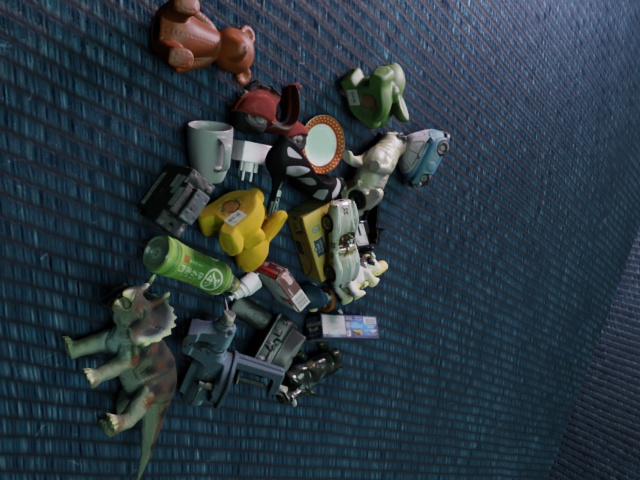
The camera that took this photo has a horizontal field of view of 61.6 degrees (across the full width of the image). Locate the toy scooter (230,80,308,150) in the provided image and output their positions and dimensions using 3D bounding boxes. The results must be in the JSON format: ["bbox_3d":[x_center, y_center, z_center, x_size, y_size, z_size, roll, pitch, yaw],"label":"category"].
[{"bbox_3d":[-0.090,-0.260,1.060,0.183,0.075,0.135,15,86,-41],"label":"toy scooter"}]

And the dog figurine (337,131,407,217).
[{"bbox_3d":[0.137,-0.160,1.275,0.190,0.121,0.172,-32,148,-47],"label":"dog figurine"}]

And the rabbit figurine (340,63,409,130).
[{"bbox_3d":[0.151,-0.336,1.223,0.170,0.121,0.158,-47,123,-39],"label":"rabbit figurine"}]

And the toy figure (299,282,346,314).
[{"bbox_3d":[0.003,0.137,1.266,0.154,0.058,0.064,19,95,-47],"label":"toy figure"}]

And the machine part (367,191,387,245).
[{"bbox_3d":[0.133,-0.055,1.319,0.039,0.084,0.138,11,86,-18],"label":"machine part"}]

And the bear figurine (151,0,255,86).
[{"bbox_3d":[-0.183,-0.335,0.925,0.196,0.132,0.120,5,102,-36],"label":"bear figurine"}]

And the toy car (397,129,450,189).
[{"bbox_3d":[0.246,-0.216,1.357,0.103,0.109,0.161,26,96,-19],"label":"toy car"}]

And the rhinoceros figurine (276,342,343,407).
[{"bbox_3d":[-0.028,0.319,1.285,0.190,0.073,0.111,-28,129,-34],"label":"rhinoceros figurine"}]

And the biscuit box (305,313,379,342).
[{"bbox_3d":[0.058,0.217,1.320,0.202,0.063,0.059,11,67,-42],"label":"biscuit box"}]

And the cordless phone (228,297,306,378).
[{"bbox_3d":[-0.138,0.210,1.162,0.184,0.089,0.146,36,78,-29],"label":"cordless phone"}]

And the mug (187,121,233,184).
[{"bbox_3d":[-0.195,-0.154,0.983,0.081,0.110,0.107,-18,126,-42],"label":"mug"}]

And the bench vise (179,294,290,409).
[{"bbox_3d":[-0.169,0.251,1.081,0.240,0.129,0.223,22,96,-13],"label":"bench vise"}]

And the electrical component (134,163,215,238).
[{"bbox_3d":[-0.250,-0.069,0.935,0.058,0.134,0.115,40,77,-40],"label":"electrical component"}]

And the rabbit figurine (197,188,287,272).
[{"bbox_3d":[-0.149,-0.016,1.073,0.162,0.122,0.173,-48,143,-32],"label":"rabbit figurine"}]

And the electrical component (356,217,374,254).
[{"bbox_3d":[0.077,-0.023,1.284,0.075,0.048,0.119,-14,82,-40],"label":"electrical component"}]

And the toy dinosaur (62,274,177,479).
[{"bbox_3d":[-0.325,0.238,0.977,0.192,0.131,0.404,-29,126,-31],"label":"toy dinosaur"}]

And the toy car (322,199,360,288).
[{"bbox_3d":[0.050,0.011,1.177,0.073,0.056,0.201,-18,112,-38],"label":"toy car"}]

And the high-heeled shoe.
[{"bbox_3d":[-0.019,-0.155,1.114,0.249,0.086,0.145,-17,131,-47],"label":"high-heeled shoe"}]

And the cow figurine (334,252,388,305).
[{"bbox_3d":[0.094,0.076,1.307,0.167,0.068,0.098,-37,95,-44],"label":"cow figurine"}]

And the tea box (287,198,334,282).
[{"bbox_3d":[-0.002,-0.004,1.213,0.098,0.068,0.169,-35,124,-30],"label":"tea box"}]
